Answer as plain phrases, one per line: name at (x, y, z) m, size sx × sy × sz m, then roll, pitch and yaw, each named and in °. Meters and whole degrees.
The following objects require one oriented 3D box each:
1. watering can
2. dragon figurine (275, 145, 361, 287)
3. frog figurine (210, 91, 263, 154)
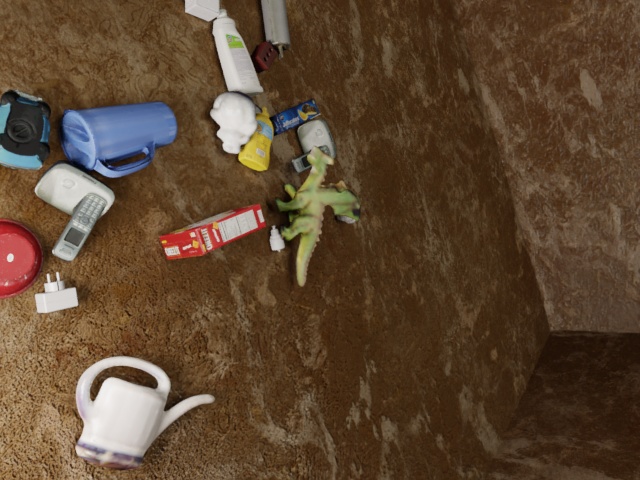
watering can at (-0.394, 0.397, 1.152) m, size 0.343 × 0.103 × 0.228 m, roll 37°, pitch 59°, yaw -38°
dragon figurine at (0.005, -0.078, 1.560) m, size 0.122 × 0.242 × 0.410 m, roll -15°, pitch 93°, yaw -75°
frog figurine at (-0.243, -0.329, 1.436) m, size 0.137 × 0.121 × 0.161 m, roll 23°, pitch 73°, yaw -8°
